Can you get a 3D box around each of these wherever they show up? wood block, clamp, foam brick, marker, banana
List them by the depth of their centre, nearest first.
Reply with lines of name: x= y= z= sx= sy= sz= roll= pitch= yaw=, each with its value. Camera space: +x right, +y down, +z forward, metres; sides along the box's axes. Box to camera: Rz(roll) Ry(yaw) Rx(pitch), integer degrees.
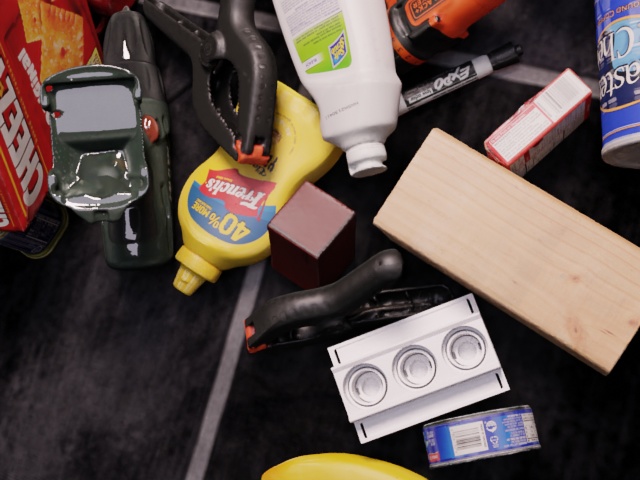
wood block: x=0.155 y=0.010 z=0.823 sx=0.206 sy=0.090 sz=0.090 roll=33 pitch=89 yaw=16
clamp: x=0.012 y=0.051 z=0.839 sx=0.171 sy=0.120 sz=0.039 roll=-18 pitch=59 yaw=13
banana: x=0.050 y=0.210 z=0.842 sx=0.198 sy=0.037 sz=0.069 roll=25 pitch=87 yaw=15
foam brick: x=-0.006 y=0.001 z=0.862 sx=0.053 sy=0.078 sz=0.051 roll=33 pitch=68 yaw=16
clamp: x=-0.085 y=-0.154 z=0.879 sx=0.165 sy=0.036 sz=0.210 roll=-24 pitch=72 yaw=46
marker: x=0.112 y=-0.135 z=0.893 sx=0.121 sy=0.020 sz=0.020 roll=-24 pitch=77 yaw=9

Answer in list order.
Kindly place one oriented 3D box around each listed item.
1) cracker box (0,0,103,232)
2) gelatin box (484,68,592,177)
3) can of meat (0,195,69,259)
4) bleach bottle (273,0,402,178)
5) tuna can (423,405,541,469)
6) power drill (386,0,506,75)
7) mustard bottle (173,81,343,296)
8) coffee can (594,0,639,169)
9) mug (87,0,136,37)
cracker box: x=-0.246 y=-0.134 z=0.852 sx=0.072 sy=0.164 sz=0.213 roll=0 pitch=41 yaw=12
gelatin box: x=0.172 y=-0.088 z=0.844 sx=0.089 sy=0.073 sz=0.030 roll=-42 pitch=75 yaw=4
can of meat: x=-0.284 y=-0.033 z=0.934 sx=0.102 sy=0.084 sz=0.057 roll=33 pitch=89 yaw=16
bleach bottle: x=0.008 y=-0.171 z=0.852 sx=0.103 sy=0.067 sz=0.251 roll=-23 pitch=75 yaw=47
tuna can: x=0.122 y=0.150 z=0.810 sx=0.086 sy=0.086 sz=0.034 roll=-13 pitch=77 yaw=10
power drill: x=0.063 y=-0.234 z=0.883 sx=0.185 sy=0.057 sz=0.188 roll=-30 pitch=68 yaw=34
mustard bottle: x=-0.064 y=-0.037 z=0.897 sx=0.096 sy=0.058 sz=0.191 roll=34 pitch=90 yaw=15
coffee can: x=0.264 y=-0.134 z=0.814 sx=0.103 sy=0.102 sz=0.140 roll=-3 pitch=80 yaw=12
mug: x=-0.210 y=-0.235 z=0.953 sx=0.081 sy=0.093 sz=0.117 roll=17 pitch=107 yaw=10
